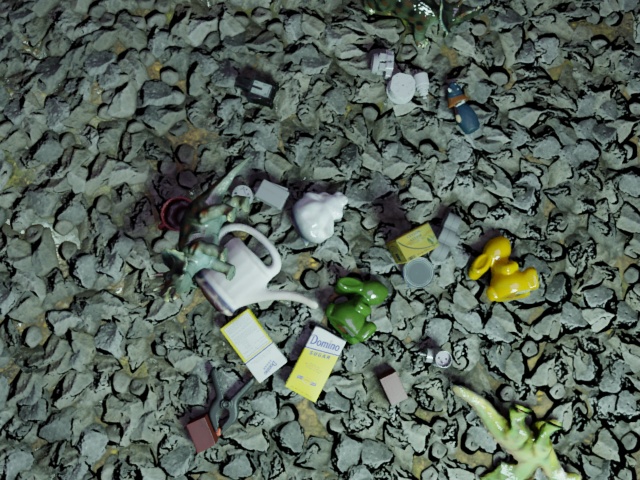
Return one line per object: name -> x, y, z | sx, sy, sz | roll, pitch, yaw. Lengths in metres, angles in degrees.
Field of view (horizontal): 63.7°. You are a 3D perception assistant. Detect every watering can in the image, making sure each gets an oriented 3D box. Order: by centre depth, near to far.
watering can -> -0.186, 0.109, 1.348 | 0.225, 0.102, 0.351 | -42, 70, -6

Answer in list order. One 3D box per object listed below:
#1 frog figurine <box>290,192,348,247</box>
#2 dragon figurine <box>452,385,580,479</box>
frog figurine -> 0.004, -0.070, 1.385 | 0.159, 0.121, 0.140 | -27, 66, 7
dragon figurine -> 0.496, 0.547, 1.331 | 0.410, 0.122, 0.242 | 20, 91, 2
